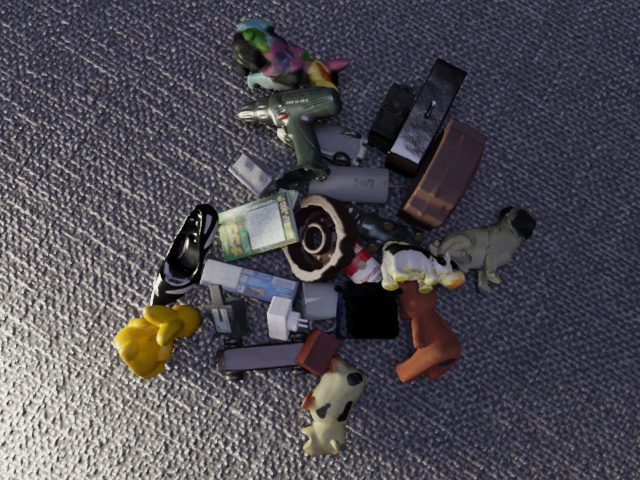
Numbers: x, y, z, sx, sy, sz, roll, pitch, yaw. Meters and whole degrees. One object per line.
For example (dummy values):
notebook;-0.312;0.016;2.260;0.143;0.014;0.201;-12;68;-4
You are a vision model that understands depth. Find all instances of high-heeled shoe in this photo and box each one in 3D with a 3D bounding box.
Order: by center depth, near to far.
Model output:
high-heeled shoe;-0.284;0.039;1.094;0.086;0.145;0.248;31;83;5

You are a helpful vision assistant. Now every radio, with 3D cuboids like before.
radio;0.217;-0.247;1.127;0.073;0.131;0.229;29;85;4

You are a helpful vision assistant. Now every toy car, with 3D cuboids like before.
toy car;-0.112;0.241;1.114;0.202;0.053;0.089;-5;79;-4
toy car;0.006;-0.218;1.162;0.202;0.056;0.073;21;86;7

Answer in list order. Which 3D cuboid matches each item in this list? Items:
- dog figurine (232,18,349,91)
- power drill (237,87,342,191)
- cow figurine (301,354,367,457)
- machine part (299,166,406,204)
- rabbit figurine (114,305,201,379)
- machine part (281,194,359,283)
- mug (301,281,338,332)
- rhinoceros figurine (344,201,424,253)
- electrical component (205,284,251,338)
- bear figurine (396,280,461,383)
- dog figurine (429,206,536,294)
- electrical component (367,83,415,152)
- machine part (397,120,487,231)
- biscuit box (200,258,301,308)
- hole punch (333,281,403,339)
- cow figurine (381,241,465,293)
dog figurine;-0.055;-0.372;1.130;0.219;0.191;0.108;15;77;18
power drill;-0.061;-0.210;1.101;0.232;0.086;0.207;-12;68;18
cow figurine;0.028;0.346;1.087;0.127;0.085;0.195;31;83;10
machine part;0.060;-0.118;1.141;0.243;0.079;0.079;4;83;2
rabbit figurine;-0.324;0.182;1.090;0.173;0.162;0.122;-28;71;-20
machine part;-0.002;-0.003;1.096;0.180;0.056;0.179;-2;87;40
mug;0.016;0.137;1.113;0.107;0.081;0.109;-3;92;-4
rhinoceros figurine;0.127;-0.023;1.116;0.190;0.112;0.073;20;112;-10
electrical component;-0.194;0.140;1.100;0.075;0.048;0.119;-7;103;28
bear figurine;0.201;0.174;1.098;0.132;0.120;0.196;-51;51;35
dog figurine;0.342;-0.008;1.125;0.172;0.121;0.190;32;71;1
electrical component;0.154;-0.263;1.139;0.058;0.115;0.134;27;86;2
machine part;0.243;-0.123;1.077;0.087;0.201;0.201;27;84;1
biscuit box;-0.143;0.091;1.128;0.203;0.063;0.059;15;83;2
hole punch;0.090;0.144;1.065;0.142;0.092;0.116;3;71;-10
cow figurine;0.203;0.051;1.062;0.167;0.068;0.098;6;58;-19
